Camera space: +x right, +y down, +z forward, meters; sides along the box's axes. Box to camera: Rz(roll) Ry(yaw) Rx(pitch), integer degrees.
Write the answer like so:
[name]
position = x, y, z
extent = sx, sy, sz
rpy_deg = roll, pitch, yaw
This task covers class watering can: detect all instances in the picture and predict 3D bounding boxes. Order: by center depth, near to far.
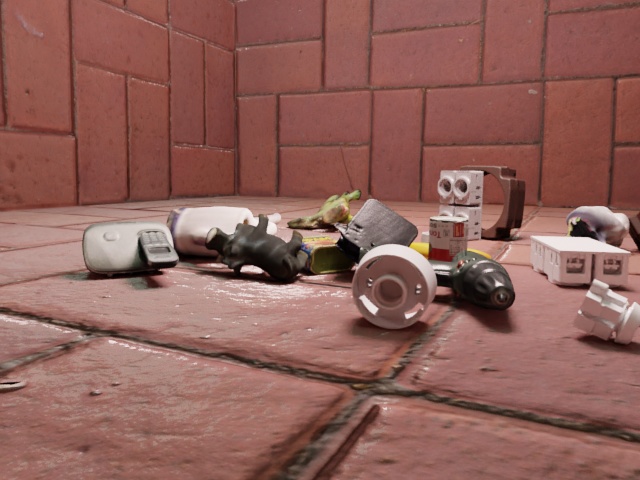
[watering can]
position = -0.200, -0.023, 1.117
extent = 0.224, 0.103, 0.350
rpy_deg = 1, 8, 4

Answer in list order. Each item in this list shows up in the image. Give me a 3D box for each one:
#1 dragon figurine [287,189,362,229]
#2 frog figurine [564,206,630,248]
[dragon figurine]
position = 0.005, -0.084, 1.675
extent = 0.244, 0.122, 0.409
rpy_deg = -12, 3, -24
[frog figurine]
position = 0.666, -0.030, 1.217
extent = 0.160, 0.123, 0.136
rpy_deg = -16, -6, -28
